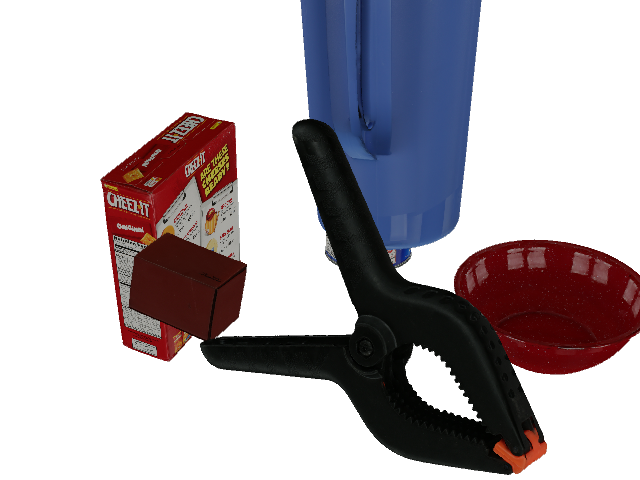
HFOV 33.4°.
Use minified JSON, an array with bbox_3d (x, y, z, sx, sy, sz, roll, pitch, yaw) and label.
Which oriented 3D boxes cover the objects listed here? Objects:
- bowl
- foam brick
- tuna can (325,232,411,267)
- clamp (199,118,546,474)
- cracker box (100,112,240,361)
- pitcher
[{"bbox_3d":[0.189,0.062,0.884,0.162,0.055,0.162,0,31,0],"label":"bowl"},{"bbox_3d":[-0.107,0.037,0.857,0.078,0.051,0.052,22,30,18],"label":"foam brick"},{"bbox_3d":[0.047,-0.003,1.050,0.086,0.034,0.086,0,25,0],"label":"tuna can"},{"bbox_3d":[0.032,0.042,0.567,0.210,0.165,0.036,31,26,28],"label":"clamp"},{"bbox_3d":[-0.155,-0.006,1.144,0.072,0.214,0.164,15,37,21],"label":"cracker box"},{"bbox_3d":[0.045,-0.117,0.754,0.149,0.243,0.145,-12,27,-23],"label":"pitcher"}]
